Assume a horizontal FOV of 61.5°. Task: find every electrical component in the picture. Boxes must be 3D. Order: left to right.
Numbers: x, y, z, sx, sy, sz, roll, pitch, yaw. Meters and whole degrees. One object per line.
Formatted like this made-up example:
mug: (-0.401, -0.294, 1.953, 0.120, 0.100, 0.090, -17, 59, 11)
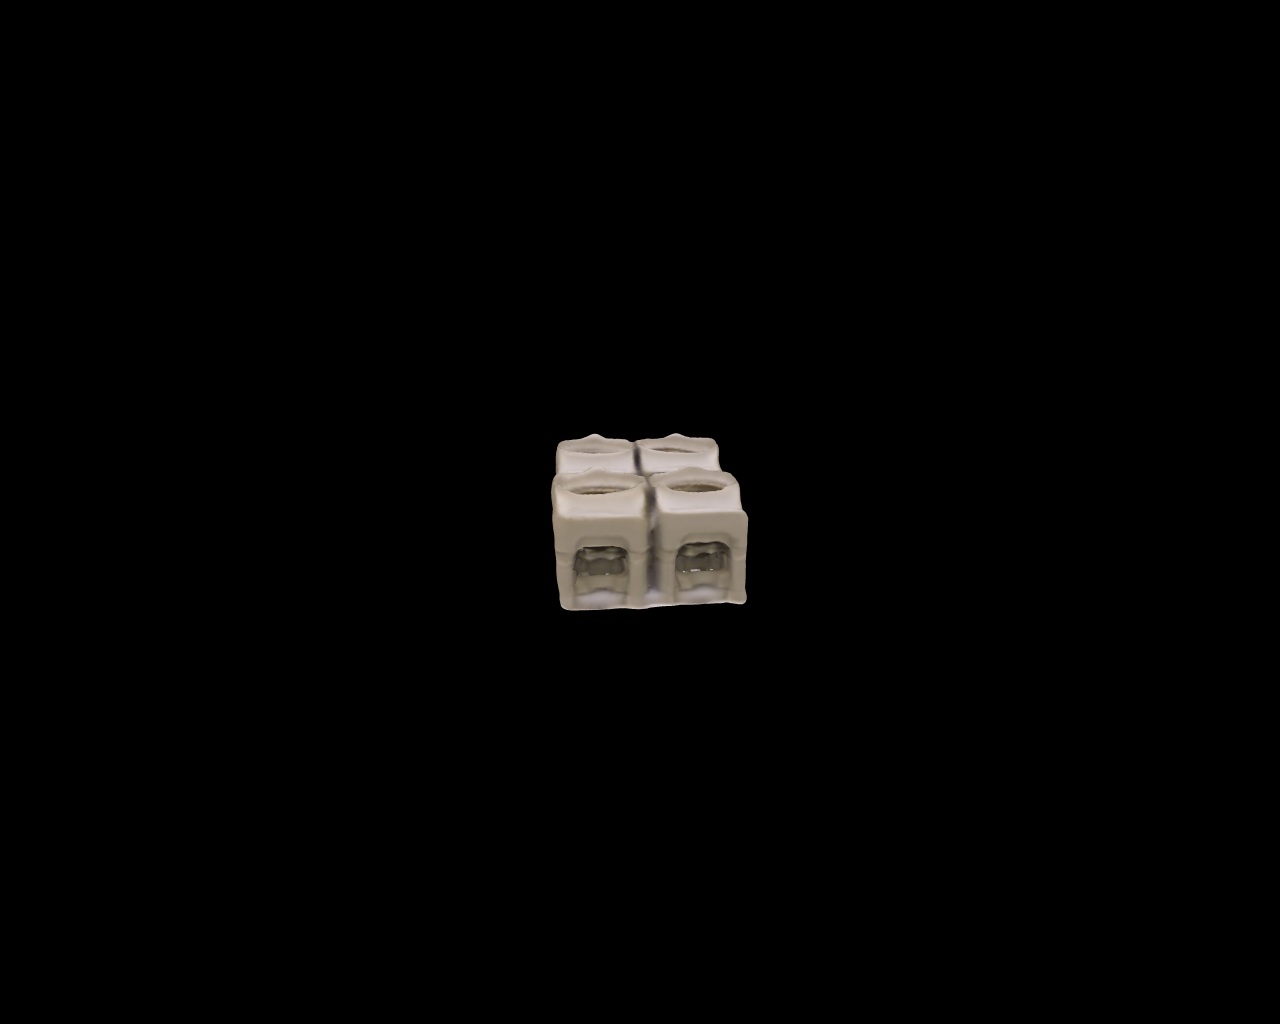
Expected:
electrical component: (0.001, -0.003, 0.650, 0.105, 0.060, 0.186, -1, 16, -3)
